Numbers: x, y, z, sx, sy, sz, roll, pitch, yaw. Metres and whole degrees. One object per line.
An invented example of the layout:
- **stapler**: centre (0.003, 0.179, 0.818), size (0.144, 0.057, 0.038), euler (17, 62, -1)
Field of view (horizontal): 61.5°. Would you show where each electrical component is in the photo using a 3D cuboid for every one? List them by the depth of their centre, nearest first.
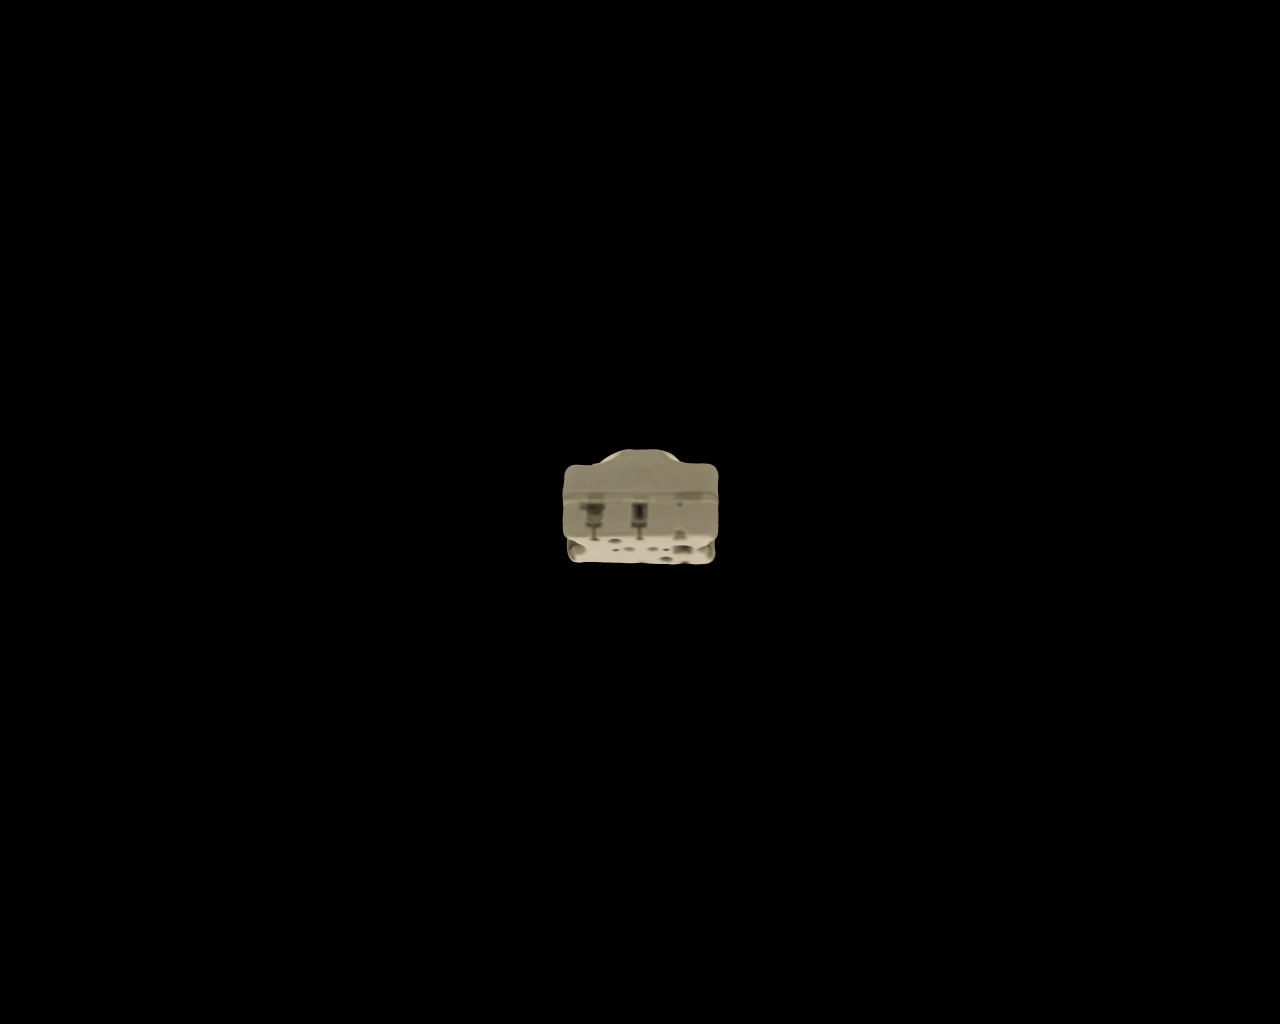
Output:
- **electrical component**: centre (0.001, -0.003, 0.650), size (0.089, 0.056, 0.050), euler (0, -24, 0)
